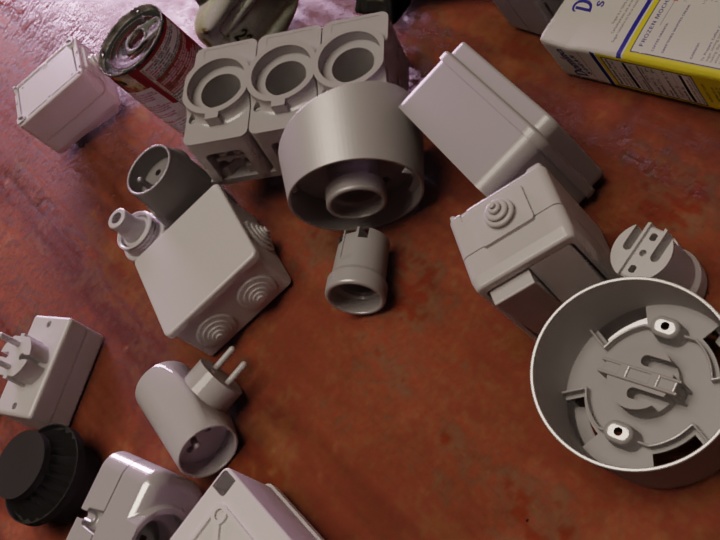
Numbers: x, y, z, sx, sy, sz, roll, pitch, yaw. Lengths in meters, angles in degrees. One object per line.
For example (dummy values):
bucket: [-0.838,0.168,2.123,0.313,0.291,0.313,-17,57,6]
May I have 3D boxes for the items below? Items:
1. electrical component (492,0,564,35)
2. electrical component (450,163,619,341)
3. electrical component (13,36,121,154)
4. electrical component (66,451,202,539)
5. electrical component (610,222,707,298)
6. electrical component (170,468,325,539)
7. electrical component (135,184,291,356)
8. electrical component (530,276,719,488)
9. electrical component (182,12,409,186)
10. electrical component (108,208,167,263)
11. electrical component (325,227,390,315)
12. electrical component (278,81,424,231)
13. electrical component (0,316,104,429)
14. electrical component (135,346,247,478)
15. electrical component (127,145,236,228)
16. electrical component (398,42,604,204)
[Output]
electrical component: [0.111,-0.206,0.704,0.061,0.096,0.061,31,85,45]
electrical component: [0.097,-0.007,0.591,0.062,0.096,0.061,-32,49,19]
electrical component: [-0.265,-0.163,0.998,0.096,0.061,0.061,-36,47,15]
electrical component: [-0.148,0.174,0.702,0.059,0.054,0.095,11,71,42]
electrical component: [0.159,0.000,0.574,0.040,0.046,0.040,-19,53,28]
electrical component: [-0.068,0.192,0.627,0.108,0.056,0.109,-53,45,0]
electrical component: [-0.106,0.001,0.780,0.100,0.048,0.099,-42,46,9]
electrical component: [0.143,0.057,0.538,0.099,0.064,0.099,-20,53,28]
electrical component: [-0.045,-0.124,0.774,0.150,0.061,0.089,-8,58,17]
electrical component: [-0.167,-0.026,0.835,0.043,0.062,0.043,-19,53,28]
electrical component: [0.000,0.000,0.705,0.040,0.040,0.046,-14,50,31]
electrical component: [-0.004,-0.071,0.711,0.099,0.099,0.064,-22,59,27]
electrical component: [-0.254,0.073,0.832,0.047,0.076,0.083,2,65,38]
electrical component: [-0.107,0.087,0.731,0.079,0.043,0.077,-49,45,3]
electrical component: [-0.142,-0.068,0.831,0.044,0.077,0.079,-43,45,9]
electrical component: [0.086,-0.080,0.659,0.057,0.078,0.113,-46,45,10]
